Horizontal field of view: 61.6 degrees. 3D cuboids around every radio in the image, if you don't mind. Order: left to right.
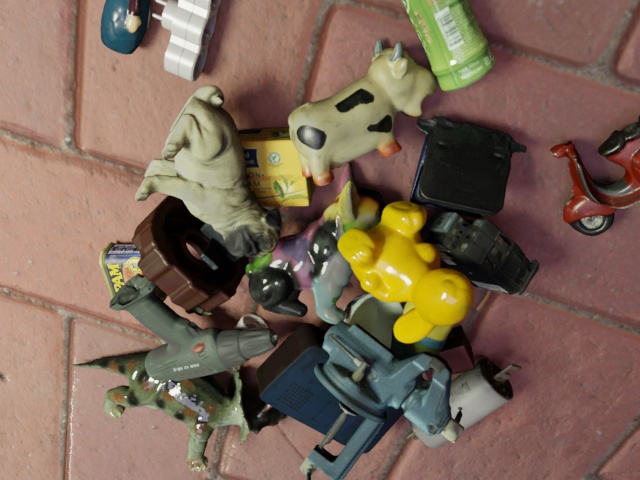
[{"bbox_3d":[0.024,0.241,0.871,0.229,0.073,0.131,35,102,-23],"label":"radio"}]

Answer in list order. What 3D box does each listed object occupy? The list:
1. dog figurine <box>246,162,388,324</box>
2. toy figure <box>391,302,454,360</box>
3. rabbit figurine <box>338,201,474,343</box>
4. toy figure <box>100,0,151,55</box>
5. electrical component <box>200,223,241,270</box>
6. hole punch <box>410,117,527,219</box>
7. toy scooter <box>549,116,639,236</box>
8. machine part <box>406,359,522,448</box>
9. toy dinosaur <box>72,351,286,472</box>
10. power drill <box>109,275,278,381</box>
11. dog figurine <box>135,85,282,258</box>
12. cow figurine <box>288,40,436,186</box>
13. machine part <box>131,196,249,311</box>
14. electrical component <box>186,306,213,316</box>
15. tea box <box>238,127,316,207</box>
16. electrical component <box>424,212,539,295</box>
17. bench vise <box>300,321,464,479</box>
[{"bbox_3d":[-0.002,-0.002,0.768,0.192,0.108,0.219,11,116,-2],"label":"dog figurine"},{"bbox_3d":[0.159,0.129,0.807,0.089,0.082,0.180,16,95,-11],"label":"toy figure"},{"bbox_3d":[0.118,0.057,0.678,0.122,0.173,0.162,-27,126,-26],"label":"rabbit figurine"},{"bbox_3d":[-0.234,-0.310,0.663,0.064,0.058,0.154,34,121,7],"label":"toy figure"},{"bbox_3d":[-0.132,-0.010,0.779,0.048,0.119,0.074,-37,105,26],"label":"electrical component"},{"bbox_3d":[0.183,-0.089,0.706,0.142,0.092,0.115,14,83,5],"label":"hole punch"},{"bbox_3d":[0.370,-0.095,0.671,0.135,0.075,0.184,43,122,-13],"label":"toy scooter"},{"bbox_3d":[0.233,0.274,0.898,0.079,0.079,0.243,37,120,-11],"label":"machine part"},{"bbox_3d":[-0.255,0.267,0.964,0.405,0.131,0.192,28,107,-1],"label":"toy dinosaur"},{"bbox_3d":[-0.208,0.129,0.841,0.232,0.086,0.207,-25,122,23],"label":"power drill"},{"bbox_3d":[-0.110,-0.079,0.682,0.190,0.121,0.172,28,122,-21],"label":"dog figurine"},{"bbox_3d":[0.053,-0.162,0.663,0.195,0.086,0.127,-25,119,-7],"label":"cow figurine"},{"bbox_3d":[-0.185,0.018,0.777,0.056,0.179,0.179,-34,108,27],"label":"machine part"},{"bbox_3d":[-0.189,0.077,0.880,0.102,0.045,0.078,-38,108,26],"label":"electrical component"},{"bbox_3d":[-0.096,-0.101,0.751,0.170,0.068,0.098,-1,119,12],"label":"tea box"},{"bbox_3d":[0.209,0.014,0.730,0.134,0.115,0.058,36,80,-16],"label":"electrical component"},{"bbox_3d":[0.067,0.237,0.734,0.224,0.129,0.240,36,92,7],"label":"bench vise"}]
